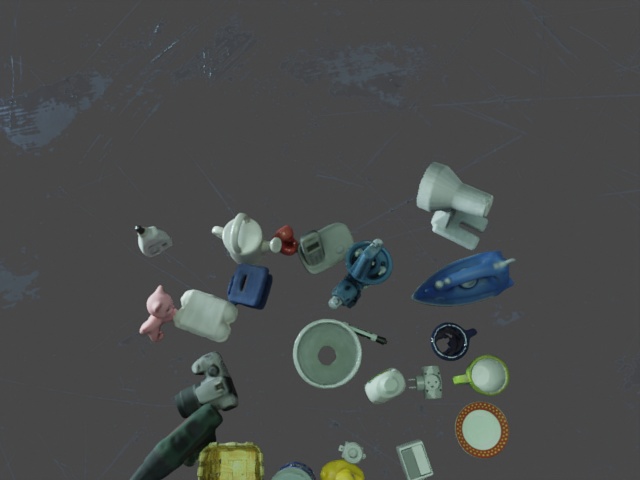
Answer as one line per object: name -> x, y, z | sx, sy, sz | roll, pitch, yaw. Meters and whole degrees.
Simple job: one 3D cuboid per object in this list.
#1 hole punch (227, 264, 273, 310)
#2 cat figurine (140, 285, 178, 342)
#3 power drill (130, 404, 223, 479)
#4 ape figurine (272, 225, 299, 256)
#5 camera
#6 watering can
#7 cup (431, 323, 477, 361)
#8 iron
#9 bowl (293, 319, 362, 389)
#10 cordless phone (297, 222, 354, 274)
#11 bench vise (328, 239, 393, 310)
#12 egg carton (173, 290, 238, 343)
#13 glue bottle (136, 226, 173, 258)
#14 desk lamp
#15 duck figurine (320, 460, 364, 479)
hole punch -> -0.180, 0.118, 1.447 | 0.101, 0.091, 0.109 | 13, 74, 4
cat figurine -> -0.404, 0.182, 1.417 | 0.067, 0.118, 0.128 | 28, 76, 9
power drill -> -0.308, 0.467, 1.287 | 0.075, 0.208, 0.230 | 43, 79, 12
ape figurine -> -0.088, -0.003, 1.481 | 0.076, 0.092, 0.078 | 8, 74, 3
camera -> -0.281, 0.357, 1.374 | 0.137, 0.101, 0.143 | -23, 75, -6
watering can -> -0.183, -0.006, 1.429 | 0.173, 0.194, 0.101 | -6, 74, -1
cup -> 0.322, 0.248, 1.404 | 0.118, 0.095, 0.091 | -22, 75, -6
iron -> 0.357, 0.098, 1.422 | 0.258, 0.141, 0.118 | -17, 74, -4
bowl -> 0.019, 0.281, 1.407 | 0.167, 0.075, 0.167 | 0, 74, 1
cordless phone -> 0.013, 0.005, 1.429 | 0.147, 0.185, 0.094 | -32, 76, -8
bench vise -> 0.107, 0.083, 1.388 | 0.121, 0.220, 0.207 | 21, 75, 7
egg carton -> -0.286, 0.190, 1.439 | 0.150, 0.069, 0.107 | 18, 75, 6
glue bottle -> -0.429, -0.006, 1.442 | 0.078, 0.173, 0.037 | -30, 76, -8
desk lamp -> 0.339, -0.088, 1.439 | 0.203, 0.213, 0.118 | 27, 76, 8
duck figurine -> 0.052, 0.552, 1.323 | 0.104, 0.086, 0.077 | 11, 74, 4
